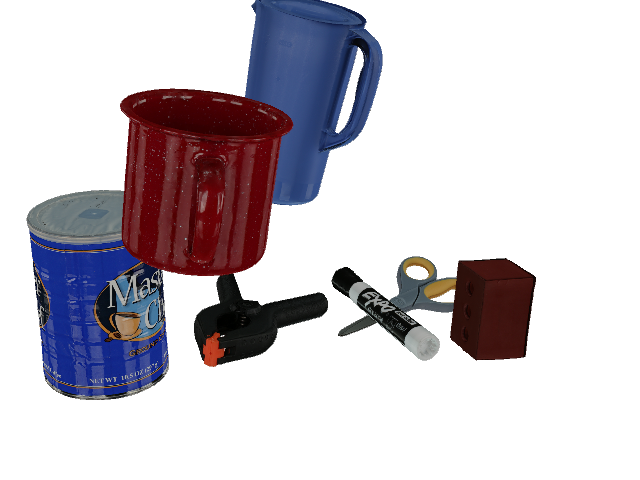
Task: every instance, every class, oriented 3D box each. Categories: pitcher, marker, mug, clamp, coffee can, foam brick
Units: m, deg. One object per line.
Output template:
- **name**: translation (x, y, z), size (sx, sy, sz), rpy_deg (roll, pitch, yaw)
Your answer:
- **pitcher**: translation (-0.024, -0.167, 1.299), size (0.144, 0.243, 0.149), rpy_deg (6, 23, -15)
- **marker**: translation (0.042, 0.048, 0.747), size (0.020, 0.020, 0.121), rpy_deg (0, 22, -30)
- **mug**: translation (-0.064, -0.027, 0.576), size (0.093, 0.081, 0.117), rpy_deg (3, 22, -14)
- **clamp**: translation (-0.080, 0.073, 1.045), size (0.120, 0.039, 0.171), rpy_deg (10, 18, 26)
- **coffee can**: translation (-0.177, 0.042, 0.858), size (0.103, 0.140, 0.103), rpy_deg (0, 22, 0)
- **foam brick**: translation (0.151, 0.060, 0.944), size (0.051, 0.078, 0.053), rpy_deg (-4, 19, -21)

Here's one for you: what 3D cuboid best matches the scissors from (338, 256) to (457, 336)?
- **scissors**: translation (0.079, 0.058, 1.171), size (0.201, 0.016, 0.096), rpy_deg (-8, 41, -33)
